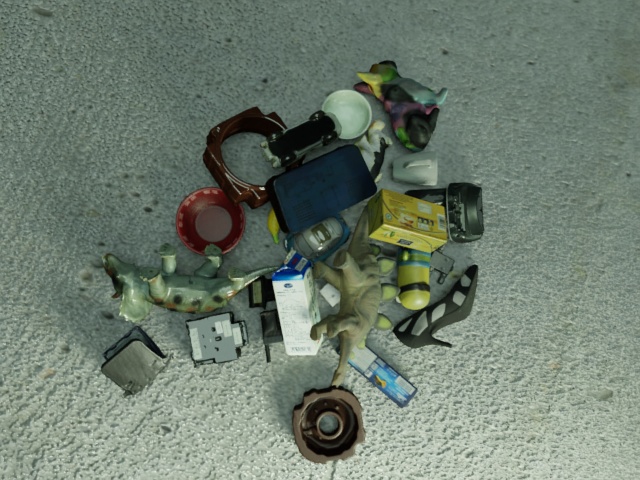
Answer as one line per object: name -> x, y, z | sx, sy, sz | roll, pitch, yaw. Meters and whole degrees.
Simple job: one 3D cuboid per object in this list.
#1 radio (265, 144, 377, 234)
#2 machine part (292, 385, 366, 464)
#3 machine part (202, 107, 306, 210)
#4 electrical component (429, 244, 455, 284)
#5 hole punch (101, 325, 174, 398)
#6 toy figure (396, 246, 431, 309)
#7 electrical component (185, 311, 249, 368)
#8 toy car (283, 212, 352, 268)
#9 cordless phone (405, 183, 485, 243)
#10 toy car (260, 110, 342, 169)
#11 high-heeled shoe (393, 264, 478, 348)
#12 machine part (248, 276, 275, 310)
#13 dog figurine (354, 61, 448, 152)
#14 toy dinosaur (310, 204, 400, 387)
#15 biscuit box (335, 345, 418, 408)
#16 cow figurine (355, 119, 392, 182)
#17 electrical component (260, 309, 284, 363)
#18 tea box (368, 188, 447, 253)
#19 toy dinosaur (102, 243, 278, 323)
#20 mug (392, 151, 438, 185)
radio -> 0.001, -0.116, 1.193 | 0.230, 0.073, 0.131 | -27, 102, -18
machine part -> 0.019, 0.422, 1.240 | 0.179, 0.056, 0.179 | 0, 86, -2
machine part -> -0.151, -0.190, 1.242 | 0.201, 0.087, 0.201 | -33, 87, -25
electrical component -> 0.294, 0.056, 1.302 | 0.063, 0.021, 0.094 | 27, 83, 0
hole punch -> -0.424, 0.273, 1.225 | 0.142, 0.092, 0.115 | -41, 117, -8
toy figure -> 0.220, 0.072, 1.262 | 0.082, 0.089, 0.180 | 8, 84, -5
electrical component -> -0.234, 0.227, 1.243 | 0.134, 0.058, 0.114 | -9, 88, -4
toy car -> -0.003, -0.004, 1.253 | 0.162, 0.103, 0.109 | -32, 88, -3
cordless phone -> 0.298, -0.064, 1.295 | 0.184, 0.088, 0.146 | -3, 87, 8
toy car -> -0.041, -0.227, 1.212 | 0.202, 0.056, 0.073 | -30, 87, -20
high-heeled shoe -> 0.280, 0.152, 1.285 | 0.145, 0.086, 0.249 | 15, 64, 29
machine part -> -0.103, 0.119, 1.270 | 0.139, 0.039, 0.084 | -8, 78, -1
dog figurine -> 0.178, -0.328, 1.289 | 0.219, 0.108, 0.191 | 21, 81, 3
toy dinosaur -> 0.085, 0.091, 1.206 | 0.198, 0.105, 0.471 | 20, 74, -38
biscuit box -> 0.130, 0.302, 1.252 | 0.203, 0.063, 0.059 | 40, 84, 1
cow figurine -> 0.125, -0.204, 1.293 | 0.098, 0.068, 0.167 | 33, 87, -5
electrical component -> -0.109, 0.220, 1.241 | 0.048, 0.075, 0.119 | -9, 82, -3
tea box -> 0.195, -0.041, 1.207 | 0.169, 0.068, 0.098 | 15, 59, -20
toy dinosaur -> -0.291, 0.110, 1.217 | 0.405, 0.192, 0.131 | 8, 47, -15
mug -> 0.225, -0.169, 1.281 | 0.107, 0.109, 0.080 | -3, 90, 10
